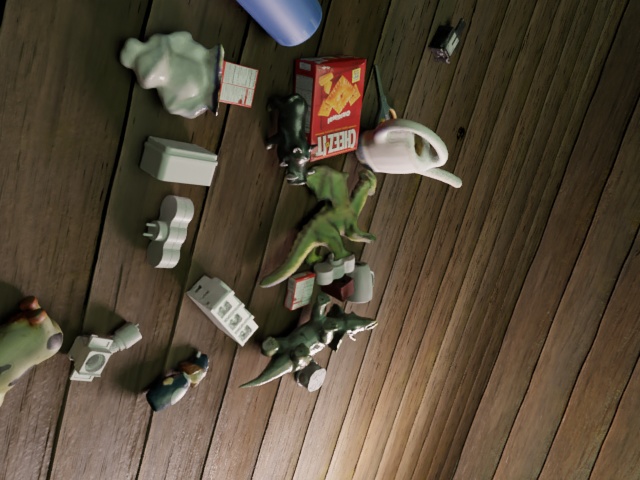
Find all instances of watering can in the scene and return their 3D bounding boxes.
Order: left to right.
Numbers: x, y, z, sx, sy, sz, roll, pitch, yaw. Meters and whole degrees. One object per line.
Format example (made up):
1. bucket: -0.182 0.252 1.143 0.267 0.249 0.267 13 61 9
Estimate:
1. watering can: 0.225 -0.210 1.323 0.343 0.224 0.105 35 64 -52

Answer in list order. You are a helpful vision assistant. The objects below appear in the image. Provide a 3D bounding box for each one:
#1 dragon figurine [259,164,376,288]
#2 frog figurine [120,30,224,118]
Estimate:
1. dragon figurine: 0.004 -0.063 1.259 0.415 0.122 0.240 -25 109 -34
2. frog figurine: -0.243 -0.275 0.849 0.159 0.125 0.135 6 118 -14
